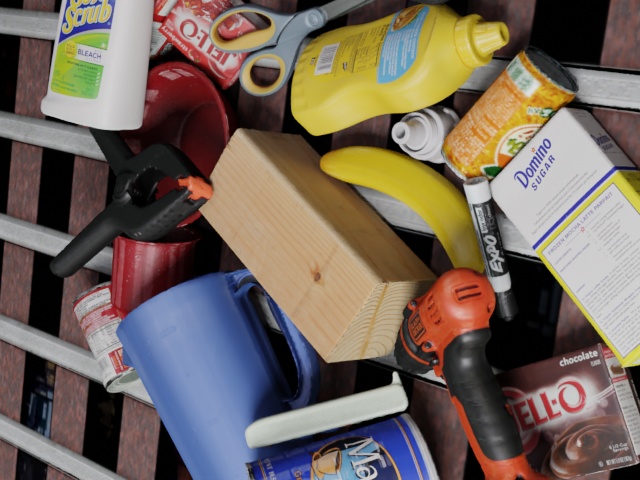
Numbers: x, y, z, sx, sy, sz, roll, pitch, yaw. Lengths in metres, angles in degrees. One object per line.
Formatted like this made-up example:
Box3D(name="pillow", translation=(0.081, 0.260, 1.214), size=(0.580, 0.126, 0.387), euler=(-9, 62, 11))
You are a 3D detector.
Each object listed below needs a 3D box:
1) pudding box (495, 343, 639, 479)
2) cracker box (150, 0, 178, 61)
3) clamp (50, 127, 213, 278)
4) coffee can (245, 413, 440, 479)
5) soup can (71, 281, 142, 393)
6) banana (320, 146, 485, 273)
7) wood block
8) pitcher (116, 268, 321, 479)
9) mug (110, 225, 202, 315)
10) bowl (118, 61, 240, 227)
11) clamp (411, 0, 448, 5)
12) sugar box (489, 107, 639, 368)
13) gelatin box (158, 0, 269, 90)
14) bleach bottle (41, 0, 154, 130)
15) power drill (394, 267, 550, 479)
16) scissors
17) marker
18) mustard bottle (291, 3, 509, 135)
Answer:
Box3D(name="pudding box", translation=(0.187, 0.134, 0.812), size=(0.114, 0.039, 0.090), euler=(-25, 76, 39))
Box3D(name="cracker box", translation=(-0.184, -0.314, 1.083), size=(0.164, 0.071, 0.214), euler=(-48, 62, 31))
Box3D(name="clamp", translation=(-0.180, -0.034, 1.006), size=(0.210, 0.036, 0.164), euler=(8, 78, 47))
Box3D(name="coffee can", translation=(0.020, 0.209, 0.863), size=(0.103, 0.140, 0.103), euler=(164, 90, -82))
Box3D(name="soup can", translation=(-0.214, 0.102, 1.132), size=(0.069, 0.068, 0.102), euler=(-39, 69, 35))
Box3D(name="banana", translation=(0.077, -0.030, 0.890), size=(0.070, 0.037, 0.198), euler=(-46, 59, 7))
Box3D(name="wood block", translation=(-0.007, 0.001, 0.932), size=(0.206, 0.090, 0.091), euler=(48, 119, 30))
Box3D(name="pitcher", translation=(-0.074, 0.153, 0.983), size=(0.243, 0.144, 0.149), euler=(62, 156, 15))
Box3D(name="mug", translation=(-0.172, 0.026, 1.088), size=(0.117, 0.093, 0.081), euler=(-138, 52, -66))
Box3D(name="bowl", translation=(-0.129, -0.094, 1.057), size=(0.162, 0.055, 0.162), euler=(3, 94, 40))
Box3D(name="clamp", translation=(0.122, -0.218, 0.816), size=(0.172, 0.120, 0.039), euler=(-25, 118, 41))
Box3D(name="sugar box", translation=(0.209, -0.004, 0.783), size=(0.093, 0.048, 0.176), euler=(-49, 59, 32))
Box3D(name="gelatin box", translation=(-0.100, -0.200, 1.022), size=(0.089, 0.030, 0.073), euler=(43, 121, 0))
Box3D(name="bleach bottle", translation=(-0.203, -0.236, 1.012), size=(0.103, 0.067, 0.251), euler=(17, 105, 31))
Box3D(name="power drill", translation=(0.110, 0.130, 0.811), size=(0.184, 0.057, 0.188), euler=(107, 146, -68))
Box3D(name="scissors", translation=(-0.007, -0.181, 0.966), size=(0.202, 0.016, 0.096), euler=(-1, 117, 23))
Box3D(name="marker", translation=(0.135, 0.009, 0.835), size=(0.020, 0.020, 0.121), euler=(0, 116, 40))
Box3D(name="mustard bottle", translation=(0.067, -0.147, 0.876), size=(0.192, 0.058, 0.096), euler=(-10, 51, 39))
